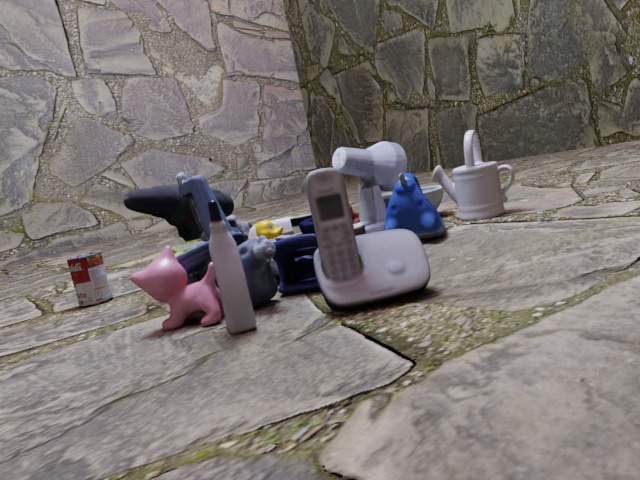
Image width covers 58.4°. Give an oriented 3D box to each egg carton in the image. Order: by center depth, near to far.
[{"bbox_3d":[-0.100,-0.015,1.427,0.151,0.069,0.107,-15,9,-26],"label":"egg carton"}]

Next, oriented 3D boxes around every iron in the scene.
[{"bbox_3d":[0.193,-0.078,1.196,0.118,0.141,0.259,-9,8,15],"label":"iron"}]

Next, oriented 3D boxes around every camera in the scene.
[{"bbox_3d":[-0.244,-0.006,1.453,0.143,0.101,0.137,-11,8,1],"label":"camera"}]

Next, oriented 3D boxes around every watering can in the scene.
[{"bbox_3d":[0.338,-0.146,1.275,0.172,0.194,0.101,-10,8,9],"label":"watering can"}]

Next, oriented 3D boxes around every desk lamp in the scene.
[{"bbox_3d":[0.114,-0.124,1.371,0.204,0.213,0.117,-17,10,-34],"label":"desk lamp"}]

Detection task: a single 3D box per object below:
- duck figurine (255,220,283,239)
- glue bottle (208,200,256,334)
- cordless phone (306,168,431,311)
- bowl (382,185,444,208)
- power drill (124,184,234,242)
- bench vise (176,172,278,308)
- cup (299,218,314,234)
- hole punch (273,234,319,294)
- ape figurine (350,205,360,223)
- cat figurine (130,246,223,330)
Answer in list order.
[{"bbox_3d":[-0.124,-0.001,1.300,0.104,0.086,0.077,-10,8,9],"label":"duck figurine"},{"bbox_3d":[-0.123,0.032,0.753,0.037,0.173,0.078,-14,9,-16],"label":"glue bottle"},{"bbox_3d":[0.058,-0.009,0.749,0.147,0.185,0.094,-12,8,-7],"label":"cordless phone"},{"bbox_3d":[0.234,-0.087,1.442,0.167,0.075,0.167,-11,8,2],"label":"bowl"},{"bbox_3d":[-0.249,-0.008,1.087,0.075,0.208,0.230,-5,10,38],"label":"power drill"},{"bbox_3d":[-0.148,-0.006,0.890,0.206,0.220,0.122,-8,9,23],"label":"bench vise"},{"bbox_3d":[0.010,0.004,1.049,0.117,0.095,0.092,-3,11,45],"label":"cup"},{"bbox_3d":[-0.022,0.031,0.920,0.108,0.091,0.101,-10,8,12],"label":"hole punch"},{"bbox_3d":[0.062,-0.067,1.480,0.078,0.092,0.076,-13,8,-8],"label":"ape figurine"},{"bbox_3d":[-0.203,0.066,0.832,0.127,0.118,0.067,-9,8,14],"label":"cat figurine"}]
